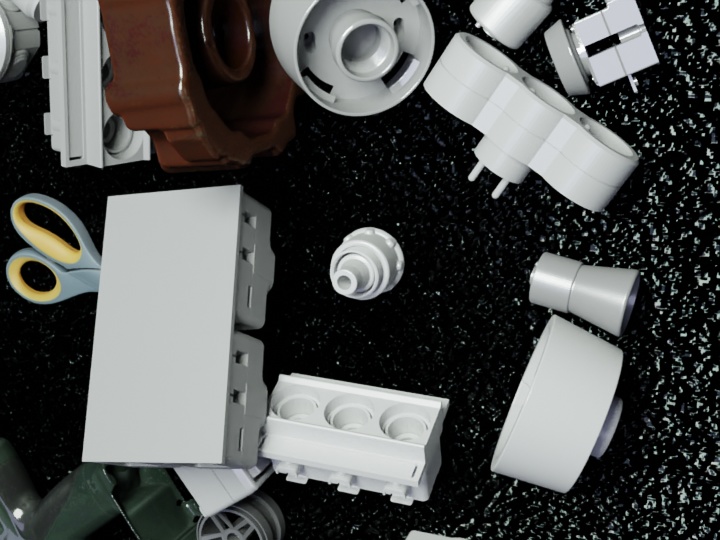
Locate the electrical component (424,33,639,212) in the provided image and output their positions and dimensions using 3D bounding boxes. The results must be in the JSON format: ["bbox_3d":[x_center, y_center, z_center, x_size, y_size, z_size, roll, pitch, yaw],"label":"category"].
[{"bbox_3d":[0.097,-0.080,0.675,0.138,0.052,0.073,37,115,7],"label":"electrical component"}]

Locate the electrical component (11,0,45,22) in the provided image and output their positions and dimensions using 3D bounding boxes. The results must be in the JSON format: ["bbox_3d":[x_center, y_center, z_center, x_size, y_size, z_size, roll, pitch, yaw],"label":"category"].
[{"bbox_3d":[-0.236,-0.210,0.764,0.055,0.045,0.045,44,115,3],"label":"electrical component"}]

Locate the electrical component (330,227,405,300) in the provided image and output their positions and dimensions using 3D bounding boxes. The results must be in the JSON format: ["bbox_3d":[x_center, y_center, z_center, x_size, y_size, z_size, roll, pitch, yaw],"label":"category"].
[{"bbox_3d":[0.000,0.000,0.729,0.048,0.062,0.048,6,107,19],"label":"electrical component"}]

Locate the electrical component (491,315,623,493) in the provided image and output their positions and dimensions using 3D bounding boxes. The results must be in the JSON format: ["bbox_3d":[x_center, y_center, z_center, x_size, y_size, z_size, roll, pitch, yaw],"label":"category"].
[{"bbox_3d":[0.132,0.089,0.686,0.060,0.108,0.108,22,112,7],"label":"electrical component"}]

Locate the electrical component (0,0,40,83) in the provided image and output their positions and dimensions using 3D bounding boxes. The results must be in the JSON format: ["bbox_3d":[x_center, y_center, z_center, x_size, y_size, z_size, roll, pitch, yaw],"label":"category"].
[{"bbox_3d":[-0.281,-0.172,0.788,0.080,0.051,0.080,6,107,19],"label":"electrical component"}]

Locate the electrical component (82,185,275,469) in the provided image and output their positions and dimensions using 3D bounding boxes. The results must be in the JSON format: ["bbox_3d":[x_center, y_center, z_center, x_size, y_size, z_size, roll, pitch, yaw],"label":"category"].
[{"bbox_3d":[-0.123,0.042,0.749,0.105,0.060,0.186,-3,75,21],"label":"electrical component"}]

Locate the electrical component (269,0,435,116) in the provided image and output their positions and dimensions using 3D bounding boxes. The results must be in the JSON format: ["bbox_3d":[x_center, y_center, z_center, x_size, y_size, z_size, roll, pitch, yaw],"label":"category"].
[{"bbox_3d":[-0.004,-0.149,0.673,0.099,0.064,0.099,-9,123,-14],"label":"electrical component"}]

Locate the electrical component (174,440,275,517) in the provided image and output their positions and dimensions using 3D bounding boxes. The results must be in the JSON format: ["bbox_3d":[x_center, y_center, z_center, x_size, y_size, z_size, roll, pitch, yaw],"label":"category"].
[{"bbox_3d":[-0.107,0.123,0.806,0.061,0.062,0.096,-33,93,25],"label":"electrical component"}]

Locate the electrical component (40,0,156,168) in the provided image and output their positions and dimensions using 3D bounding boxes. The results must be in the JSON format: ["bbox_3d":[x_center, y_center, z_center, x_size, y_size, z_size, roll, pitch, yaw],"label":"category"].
[{"bbox_3d":[-0.184,-0.139,0.751,0.063,0.079,0.121,17,112,36],"label":"electrical component"}]

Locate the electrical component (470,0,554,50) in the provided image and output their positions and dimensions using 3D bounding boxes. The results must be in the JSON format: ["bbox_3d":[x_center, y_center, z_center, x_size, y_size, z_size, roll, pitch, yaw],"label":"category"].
[{"bbox_3d":[0.102,-0.171,0.653,0.040,0.040,0.078,44,115,4],"label":"electrical component"}]

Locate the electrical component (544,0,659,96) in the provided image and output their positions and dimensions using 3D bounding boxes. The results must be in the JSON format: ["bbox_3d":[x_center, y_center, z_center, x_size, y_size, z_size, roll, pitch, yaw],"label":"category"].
[{"bbox_3d":[0.144,-0.134,0.646,0.055,0.048,0.066,-22,97,17],"label":"electrical component"}]

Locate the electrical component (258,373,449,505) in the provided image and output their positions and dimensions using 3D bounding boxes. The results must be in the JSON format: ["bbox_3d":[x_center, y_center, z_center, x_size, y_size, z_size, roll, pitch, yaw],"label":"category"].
[{"bbox_3d":[-0.005,0.121,0.765,0.121,0.078,0.063,8,130,18],"label":"electrical component"}]

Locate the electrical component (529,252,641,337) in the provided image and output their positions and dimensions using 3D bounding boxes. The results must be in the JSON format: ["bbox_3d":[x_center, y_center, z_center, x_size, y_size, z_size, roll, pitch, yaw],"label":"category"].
[{"bbox_3d":[0.142,0.013,0.693,0.065,0.044,0.044,17,111,20],"label":"electrical component"}]

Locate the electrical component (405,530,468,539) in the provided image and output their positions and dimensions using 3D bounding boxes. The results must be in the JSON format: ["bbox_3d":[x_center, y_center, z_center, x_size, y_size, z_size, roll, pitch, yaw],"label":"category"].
[{"bbox_3d":[0.068,0.244,0.784,0.100,0.048,0.099,7,108,18],"label":"electrical component"}]
